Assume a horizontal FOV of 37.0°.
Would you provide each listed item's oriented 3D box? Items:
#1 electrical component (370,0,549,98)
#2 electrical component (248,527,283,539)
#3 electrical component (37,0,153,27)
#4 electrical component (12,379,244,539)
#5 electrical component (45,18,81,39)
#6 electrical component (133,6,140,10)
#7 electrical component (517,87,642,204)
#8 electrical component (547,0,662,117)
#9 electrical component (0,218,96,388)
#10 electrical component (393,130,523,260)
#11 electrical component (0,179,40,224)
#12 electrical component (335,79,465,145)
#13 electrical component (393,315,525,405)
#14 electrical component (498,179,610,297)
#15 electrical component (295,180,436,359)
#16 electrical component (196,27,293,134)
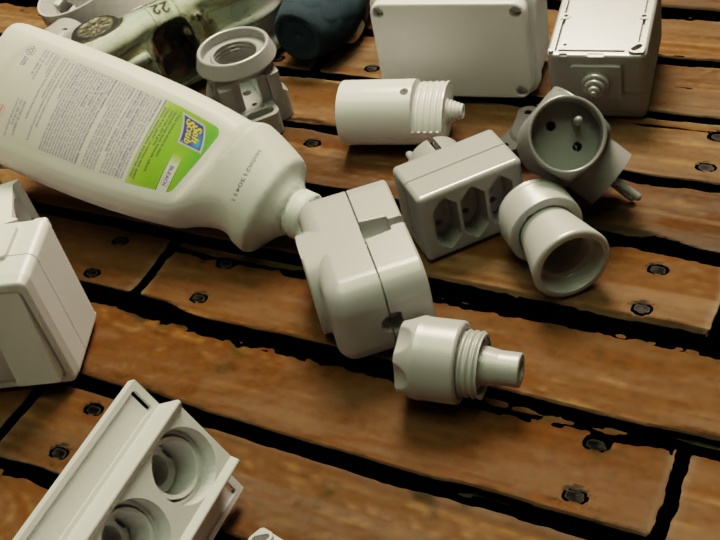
[{"bbox_3d":[0.069,-0.164,0.739,0.113,0.078,0.057,5,42,20],"label":"electrical component"},{"bbox_3d":[-0.046,0.161,0.422,0.096,0.061,0.062,-35,31,-30],"label":"electrical component"},{"bbox_3d":[-0.220,-0.224,0.915,0.099,0.064,0.099,-18,43,17],"label":"electrical component"},{"bbox_3d":[-0.115,0.122,0.481,0.063,0.078,0.121,-18,31,43],"label":"electrical component"},{"bbox_3d":[-0.231,-0.160,0.839,0.079,0.043,0.077,0,42,33],"label":"electrical component"},{"bbox_3d":[-0.175,-0.177,0.848,0.043,0.043,0.062,9,48,24],"label":"electrical component"},{"bbox_3d":[0.130,-0.065,0.626,0.079,0.077,0.044,38,95,1],"label":"electrical component"},{"bbox_3d":[0.161,-0.139,0.704,0.062,0.061,0.096,5,51,20],"label":"electrical component"},{"bbox_3d":[-0.197,0.018,0.599,0.062,0.096,0.061,-6,43,9],"label":"electrical component"},{"bbox_3d":[0.052,-0.055,0.646,0.066,0.047,0.076,-22,42,-9],"label":"electrical component"},{"bbox_3d":[-0.243,-0.021,0.696,0.064,0.042,0.081,-18,41,-2],"label":"electrical component"},{"bbox_3d":[0.029,-0.104,0.710,0.081,0.043,0.043,2,44,18],"label":"electrical component"},{"bbox_3d":[0.050,0.046,0.539,0.062,0.043,0.043,6,45,20],"label":"electrical component"},{"bbox_3d":[0.105,-0.019,0.594,0.045,0.045,0.055,-19,41,-6],"label":"electrical component"},{"bbox_3d":[0.000,0.000,0.595,0.059,0.053,0.095,-17,42,-3],"label":"electrical component"},{"bbox_3d":[-0.084,-0.135,0.766,0.058,0.057,0.078,-23,42,-10],"label":"electrical component"}]
